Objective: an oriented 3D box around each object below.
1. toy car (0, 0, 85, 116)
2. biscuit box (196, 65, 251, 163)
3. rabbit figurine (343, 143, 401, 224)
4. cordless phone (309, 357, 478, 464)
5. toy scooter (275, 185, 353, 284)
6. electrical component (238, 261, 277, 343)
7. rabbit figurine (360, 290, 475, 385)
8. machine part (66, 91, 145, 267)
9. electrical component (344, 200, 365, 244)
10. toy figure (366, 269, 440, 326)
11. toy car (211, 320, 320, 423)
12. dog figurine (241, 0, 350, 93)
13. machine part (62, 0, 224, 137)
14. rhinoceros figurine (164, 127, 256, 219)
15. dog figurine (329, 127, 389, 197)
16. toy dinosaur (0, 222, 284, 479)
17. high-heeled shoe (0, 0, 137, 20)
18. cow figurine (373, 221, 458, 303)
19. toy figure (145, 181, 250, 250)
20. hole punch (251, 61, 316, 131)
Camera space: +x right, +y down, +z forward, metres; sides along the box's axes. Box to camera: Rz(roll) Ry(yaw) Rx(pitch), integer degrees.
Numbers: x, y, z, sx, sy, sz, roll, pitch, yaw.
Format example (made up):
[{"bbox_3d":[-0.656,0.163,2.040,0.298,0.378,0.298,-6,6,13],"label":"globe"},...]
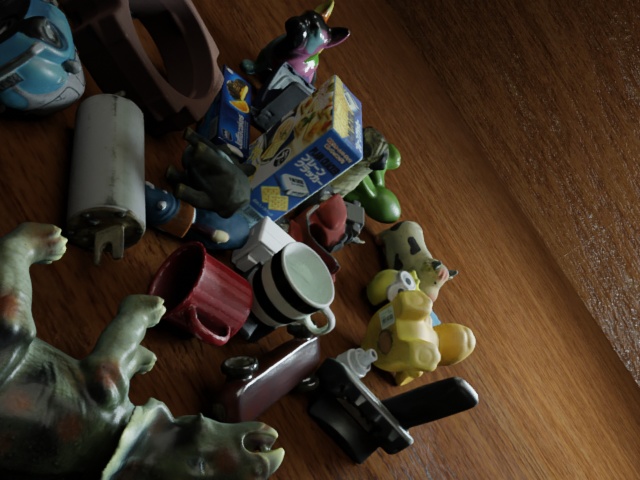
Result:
[{"bbox_3d":[-0.307,-0.188,0.577,0.162,0.109,0.102,-111,174,-45],"label":"toy car"},{"bbox_3d":[-0.150,-0.189,0.843,0.062,0.059,0.203,34,36,-35],"label":"biscuit box"},{"bbox_3d":[0.107,-0.114,1.093,0.159,0.121,0.170,9,50,-45],"label":"rabbit figurine"},{"bbox_3d":[0.091,0.196,0.682,0.146,0.184,0.089,49,34,-12],"label":"cordless phone"},{"bbox_3d":[-0.002,-0.003,0.845,0.135,0.075,0.184,51,44,-2],"label":"toy scooter"},{"bbox_3d":[-0.086,0.087,0.666,0.074,0.048,0.119,49,30,-12],"label":"electrical component"},{"bbox_3d":[0.162,0.170,0.847,0.173,0.162,0.122,6,51,-28],"label":"rabbit figurine"},{"bbox_3d":[-0.231,-0.076,0.585,0.079,0.079,0.243,24,41,-44],"label":"machine part"},{"bbox_3d":[0.054,-0.035,1.017,0.078,0.045,0.102,12,41,-14],"label":"electrical component"},{"bbox_3d":[0.153,0.132,0.954,0.180,0.089,0.082,54,31,-20],"label":"toy figure"},{"bbox_3d":[-0.055,0.155,0.621,0.202,0.053,0.089,-23,110,-62],"label":"toy car"},{"bbox_3d":[-0.029,-0.353,1.035,0.191,0.219,0.108,1,63,-56],"label":"dog figurine"},{"bbox_3d":[-0.226,-0.257,0.718,0.201,0.087,0.200,-81,149,-49],"label":"machine part"},{"bbox_3d":[-0.130,-0.086,0.674,0.112,0.073,0.190,21,13,-22],"label":"rhinoceros figurine"},{"bbox_3d":[0.040,-0.148,0.956,0.121,0.190,0.172,34,34,-35],"label":"dog figurine"},{"bbox_3d":[-0.223,0.098,0.386,0.404,0.131,0.192,34,34,-23],"label":"toy dinosaur"},{"bbox_3d":[-0.329,-0.317,0.726,0.145,0.086,0.249,70,31,-45],"label":"high-heeled shoe"},{"bbox_3d":[0.185,0.043,1.046,0.085,0.127,0.195,29,36,-35],"label":"cow figurine"},{"bbox_3d":[-0.158,-0.025,0.663,0.154,0.064,0.057,19,82,-41],"label":"toy figure"},{"bbox_3d":[-0.058,-0.247,0.985,0.142,0.116,0.092,31,33,-43],"label":"hole punch"}]
